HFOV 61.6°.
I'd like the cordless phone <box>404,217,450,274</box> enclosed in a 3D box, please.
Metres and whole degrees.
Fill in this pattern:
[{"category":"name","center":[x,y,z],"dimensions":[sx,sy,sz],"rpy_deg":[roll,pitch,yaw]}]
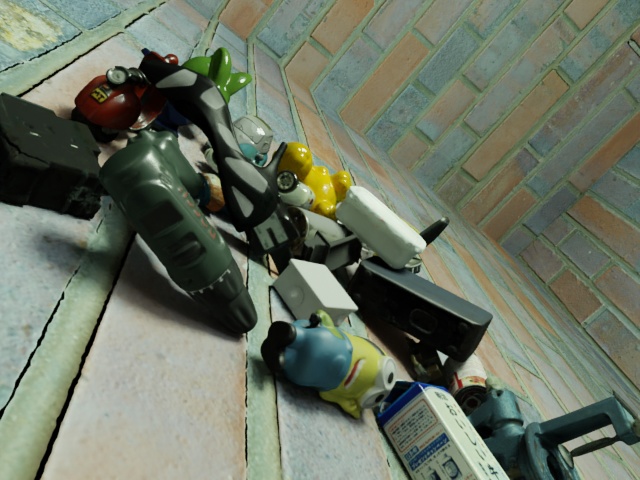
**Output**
[{"category":"cordless phone","center":[0.179,0.022,1.060],"dimensions":[0.089,0.184,0.146],"rpy_deg":[51,19,14]}]

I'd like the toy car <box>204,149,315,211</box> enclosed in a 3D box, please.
[{"category":"toy car","center":[-0.103,-0.103,0.898],"dimensions":[0.202,0.056,0.073],"rpy_deg":[23,-3,12]}]

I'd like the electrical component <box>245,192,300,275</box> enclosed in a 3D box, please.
[{"category":"electrical component","center":[-0.069,-0.010,0.775],"dimensions":[0.119,0.075,0.048],"rpy_deg":[62,-1,-29]}]

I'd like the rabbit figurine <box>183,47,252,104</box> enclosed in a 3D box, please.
[{"category":"rabbit figurine","center":[-0.202,-0.270,1.005],"dimensions":[0.121,0.159,0.170],"rpy_deg":[41,16,-38]}]

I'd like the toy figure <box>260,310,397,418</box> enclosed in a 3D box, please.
[{"category":"toy figure","center":[0.014,0.134,0.614],"dimensions":[0.180,0.082,0.089],"rpy_deg":[27,24,-33]}]

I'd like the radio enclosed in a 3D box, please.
[{"category":"radio","center":[0.162,0.109,0.892],"dimensions":[0.230,0.073,0.131],"rpy_deg":[26,13,20]}]

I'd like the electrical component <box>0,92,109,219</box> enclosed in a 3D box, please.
[{"category":"electrical component","center":[-0.289,-0.092,0.548],"dimensions":[0.134,0.058,0.114],"rpy_deg":[52,18,28]}]

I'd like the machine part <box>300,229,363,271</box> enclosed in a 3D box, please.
[{"category":"machine part","center":[0.016,0.021,0.840],"dimensions":[0.039,0.084,0.139],"rpy_deg":[27,26,34]}]

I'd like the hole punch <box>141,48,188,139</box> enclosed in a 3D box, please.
[{"category":"hole punch","center":[-0.273,-0.246,0.903],"dimensions":[0.115,0.092,0.142],"rpy_deg":[29,17,-45]}]

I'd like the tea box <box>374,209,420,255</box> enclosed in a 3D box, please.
[{"category":"tea box","center":[0.144,-0.015,1.216],"dimensions":[0.169,0.098,0.068],"rpy_deg":[34,19,-27]}]

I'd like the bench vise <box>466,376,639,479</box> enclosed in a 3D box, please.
[{"category":"bench vise","center":[0.302,0.259,0.697],"dimensions":[0.128,0.240,0.224],"rpy_deg":[39,33,-22]}]

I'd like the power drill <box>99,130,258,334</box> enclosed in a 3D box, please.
[{"category":"power drill","center":[-0.155,-0.021,0.596],"dimensions":[0.231,0.086,0.207],"rpy_deg":[59,4,-38]}]

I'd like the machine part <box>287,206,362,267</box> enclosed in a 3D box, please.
[{"category":"machine part","center":[-0.002,-0.003,0.910],"dimensions":[0.243,0.079,0.079],"rpy_deg":[16,31,-53]}]

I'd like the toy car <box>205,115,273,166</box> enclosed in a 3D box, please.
[{"category":"toy car","center":[-0.135,-0.182,1.016],"dimensions":[0.109,0.103,0.161],"rpy_deg":[43,19,1]}]

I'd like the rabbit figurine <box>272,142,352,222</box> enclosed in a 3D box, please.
[{"category":"rabbit figurine","center":[-0.034,-0.119,0.989],"dimensions":[0.163,0.122,0.173],"rpy_deg":[23,-21,32]}]

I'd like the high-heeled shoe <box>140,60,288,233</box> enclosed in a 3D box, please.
[{"category":"high-heeled shoe","center":[-0.155,-0.121,0.700],"dimensions":[0.249,0.145,0.086],"rpy_deg":[31,-19,-3]}]

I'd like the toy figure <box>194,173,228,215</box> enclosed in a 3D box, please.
[{"category":"toy figure","center":[-0.147,-0.068,0.797],"dimensions":[0.064,0.057,0.154],"rpy_deg":[6,-4,36]}]

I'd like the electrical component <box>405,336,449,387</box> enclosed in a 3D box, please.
[{"category":"electrical component","center":[0.172,0.196,0.867],"dimensions":[0.102,0.045,0.078],"rpy_deg":[-94,162,-62]}]

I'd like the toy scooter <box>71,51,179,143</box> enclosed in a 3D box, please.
[{"category":"toy scooter","center":[-0.260,-0.208,0.754],"dimensions":[0.075,0.135,0.184],"rpy_deg":[43,18,-1]}]
